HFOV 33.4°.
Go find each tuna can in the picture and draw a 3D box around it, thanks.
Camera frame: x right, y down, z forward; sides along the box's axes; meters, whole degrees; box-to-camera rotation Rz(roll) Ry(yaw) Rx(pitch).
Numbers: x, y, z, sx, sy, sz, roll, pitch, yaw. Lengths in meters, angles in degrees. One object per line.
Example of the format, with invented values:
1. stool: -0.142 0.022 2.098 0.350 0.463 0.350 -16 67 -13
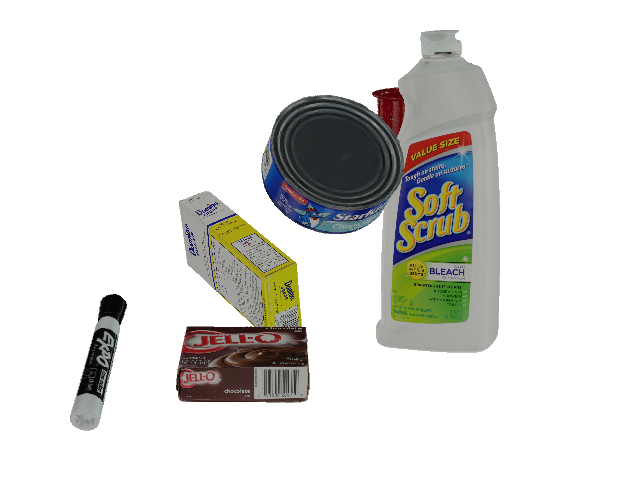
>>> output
1. tuna can: 0.007 -0.047 0.667 0.086 0.086 0.034 0 -31 -19

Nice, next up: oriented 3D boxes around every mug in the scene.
1. mug: 0.109 -0.105 1.044 0.117 0.081 0.093 1 15 11

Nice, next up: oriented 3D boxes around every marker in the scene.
1. marker: -0.149 0.078 0.722 0.020 0.020 0.121 0 37 1

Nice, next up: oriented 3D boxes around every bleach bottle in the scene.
1. bleach bottle: 0.091 -0.039 0.851 0.103 0.251 0.068 2 15 21

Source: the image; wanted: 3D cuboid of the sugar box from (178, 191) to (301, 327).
1. sugar box: -0.088 0.025 1.150 0.048 0.093 0.176 -23 41 -25

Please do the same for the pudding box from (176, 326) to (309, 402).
1. pudding box: -0.067 0.107 0.940 0.113 0.039 0.090 2 18 -3
